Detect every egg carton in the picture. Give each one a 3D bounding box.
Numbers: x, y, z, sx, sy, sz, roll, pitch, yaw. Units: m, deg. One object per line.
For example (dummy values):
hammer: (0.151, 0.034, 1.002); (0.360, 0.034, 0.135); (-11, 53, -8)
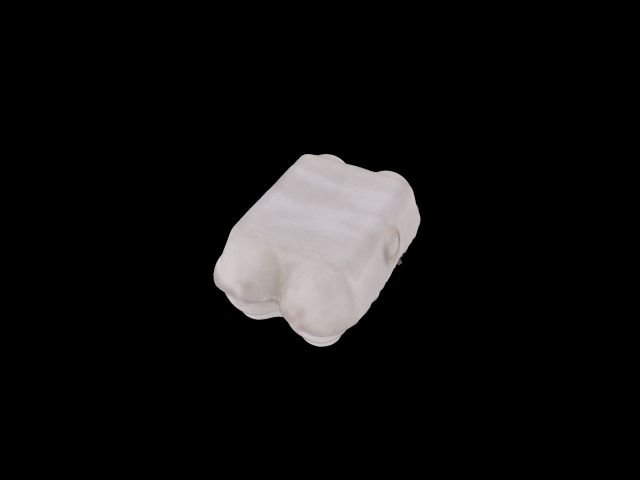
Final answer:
egg carton: (0.004, 0.001, 0.400); (0.107, 0.069, 0.150); (19, 46, 19)
